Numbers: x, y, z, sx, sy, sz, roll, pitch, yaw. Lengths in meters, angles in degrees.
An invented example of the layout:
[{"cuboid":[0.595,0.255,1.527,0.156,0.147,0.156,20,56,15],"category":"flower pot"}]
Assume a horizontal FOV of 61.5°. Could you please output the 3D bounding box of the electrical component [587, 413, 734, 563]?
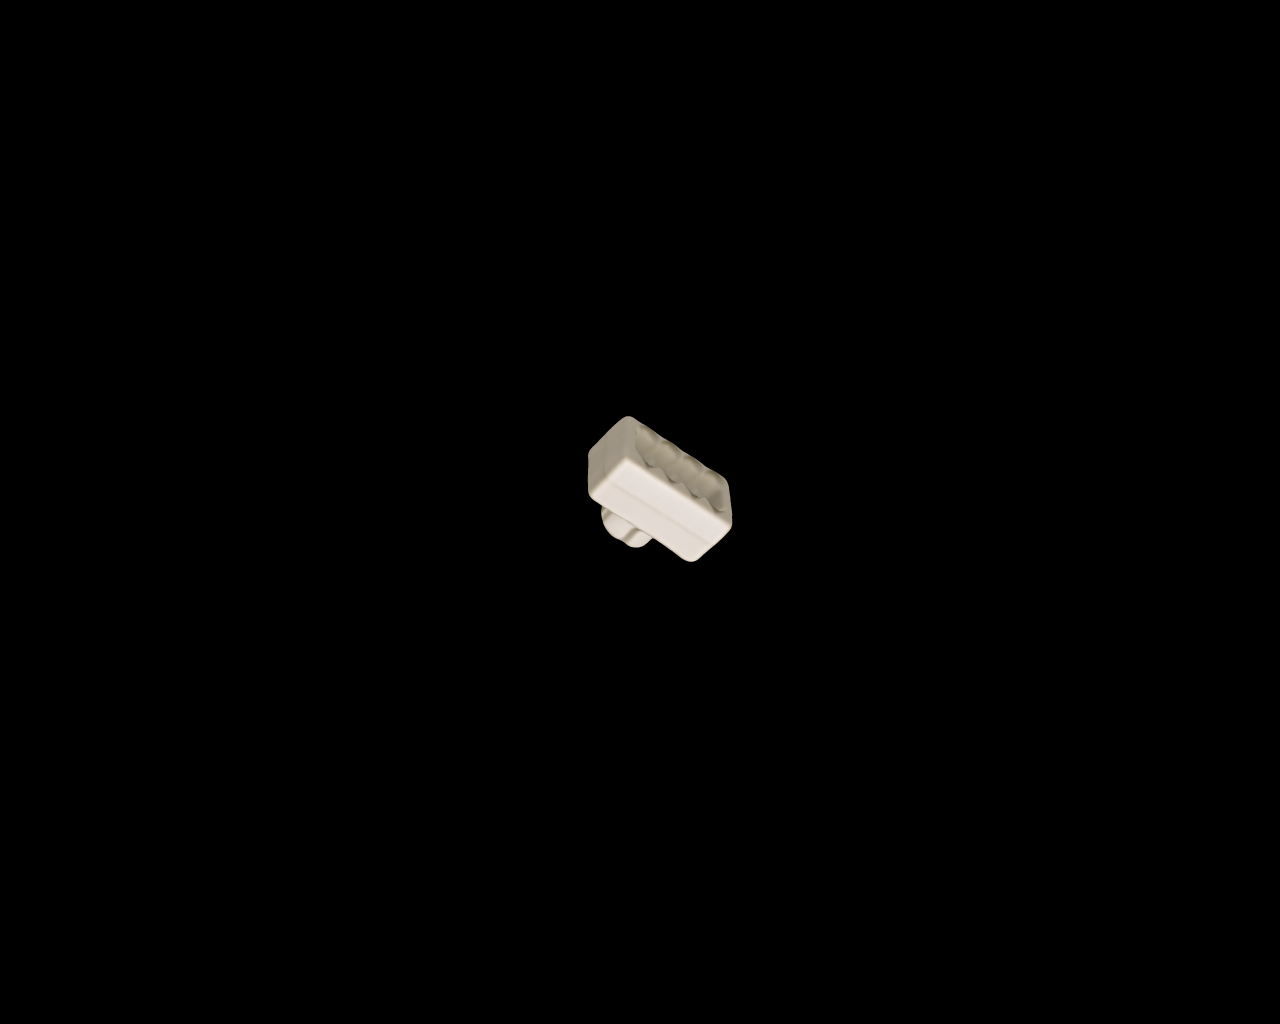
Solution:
[{"cuboid":[0.001,-0.003,0.650,0.083,0.047,0.075,33,-58,-24],"category":"electrical component"}]
